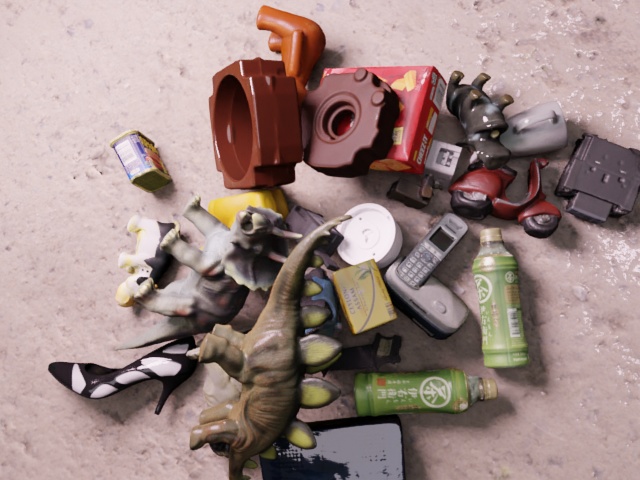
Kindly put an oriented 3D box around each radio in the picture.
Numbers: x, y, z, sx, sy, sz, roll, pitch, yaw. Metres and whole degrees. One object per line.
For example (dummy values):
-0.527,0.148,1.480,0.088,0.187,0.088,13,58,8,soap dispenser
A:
0.023,0.359,0.857,0.230,0.073,0.131,-8,80,8,radio

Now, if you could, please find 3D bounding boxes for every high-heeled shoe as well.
-0.339,0.204,0.927,0.249,0.086,0.145,17,81,5,high-heeled shoe

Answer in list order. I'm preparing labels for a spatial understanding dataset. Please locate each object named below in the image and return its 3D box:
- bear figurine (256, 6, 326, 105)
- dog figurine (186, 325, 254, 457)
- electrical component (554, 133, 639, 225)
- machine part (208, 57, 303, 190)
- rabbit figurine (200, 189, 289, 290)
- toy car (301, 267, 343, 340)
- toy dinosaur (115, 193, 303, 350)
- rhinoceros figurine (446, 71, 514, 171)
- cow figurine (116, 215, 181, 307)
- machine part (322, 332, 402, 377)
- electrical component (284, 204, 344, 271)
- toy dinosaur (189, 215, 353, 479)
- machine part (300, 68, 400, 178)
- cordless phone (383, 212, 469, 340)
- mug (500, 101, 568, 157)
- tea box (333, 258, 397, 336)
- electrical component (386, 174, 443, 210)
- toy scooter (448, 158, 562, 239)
-0.064,-0.293,0.958,0.132,0.120,0.195,18,88,14,bear figurine
-0.120,0.247,0.890,0.172,0.121,0.190,-16,92,10,dog figurine
0.461,-0.095,0.884,0.115,0.058,0.134,22,83,12,electrical component
-0.108,-0.185,0.889,0.087,0.201,0.201,-11,99,-29,machine part
-0.125,0.007,0.917,0.162,0.122,0.173,-14,98,4,rabbit figurine
-0.014,0.126,0.881,0.109,0.162,0.102,-26,119,19,toy car
-0.175,0.074,0.852,0.192,0.131,0.404,30,122,-7,toy dinosaur
0.258,-0.197,0.886,0.073,0.112,0.190,0,49,-18,rhinoceros figurine
-0.303,0.043,0.957,0.098,0.068,0.167,10,83,3,cow figurine
0.066,0.189,0.884,0.139,0.084,0.039,-13,112,14,machine part
-0.002,-0.003,0.880,0.047,0.074,0.119,-56,45,14,electrical component
-0.068,0.176,0.764,0.199,0.105,0.470,11,109,-3,toy dinosaur
0.038,-0.184,0.850,0.179,0.056,0.179,-10,72,33,machine part
0.203,0.057,0.882,0.147,0.088,0.184,40,81,12,cordless phone
0.347,-0.178,0.892,0.107,0.109,0.080,-17,84,16,mug
0.067,0.095,0.843,0.068,0.169,0.098,-21,77,-1,tea box
0.159,-0.082,0.903,0.078,0.102,0.045,24,81,1,electrical component
0.314,-0.087,0.893,0.184,0.075,0.135,18,75,12,toy scooter
